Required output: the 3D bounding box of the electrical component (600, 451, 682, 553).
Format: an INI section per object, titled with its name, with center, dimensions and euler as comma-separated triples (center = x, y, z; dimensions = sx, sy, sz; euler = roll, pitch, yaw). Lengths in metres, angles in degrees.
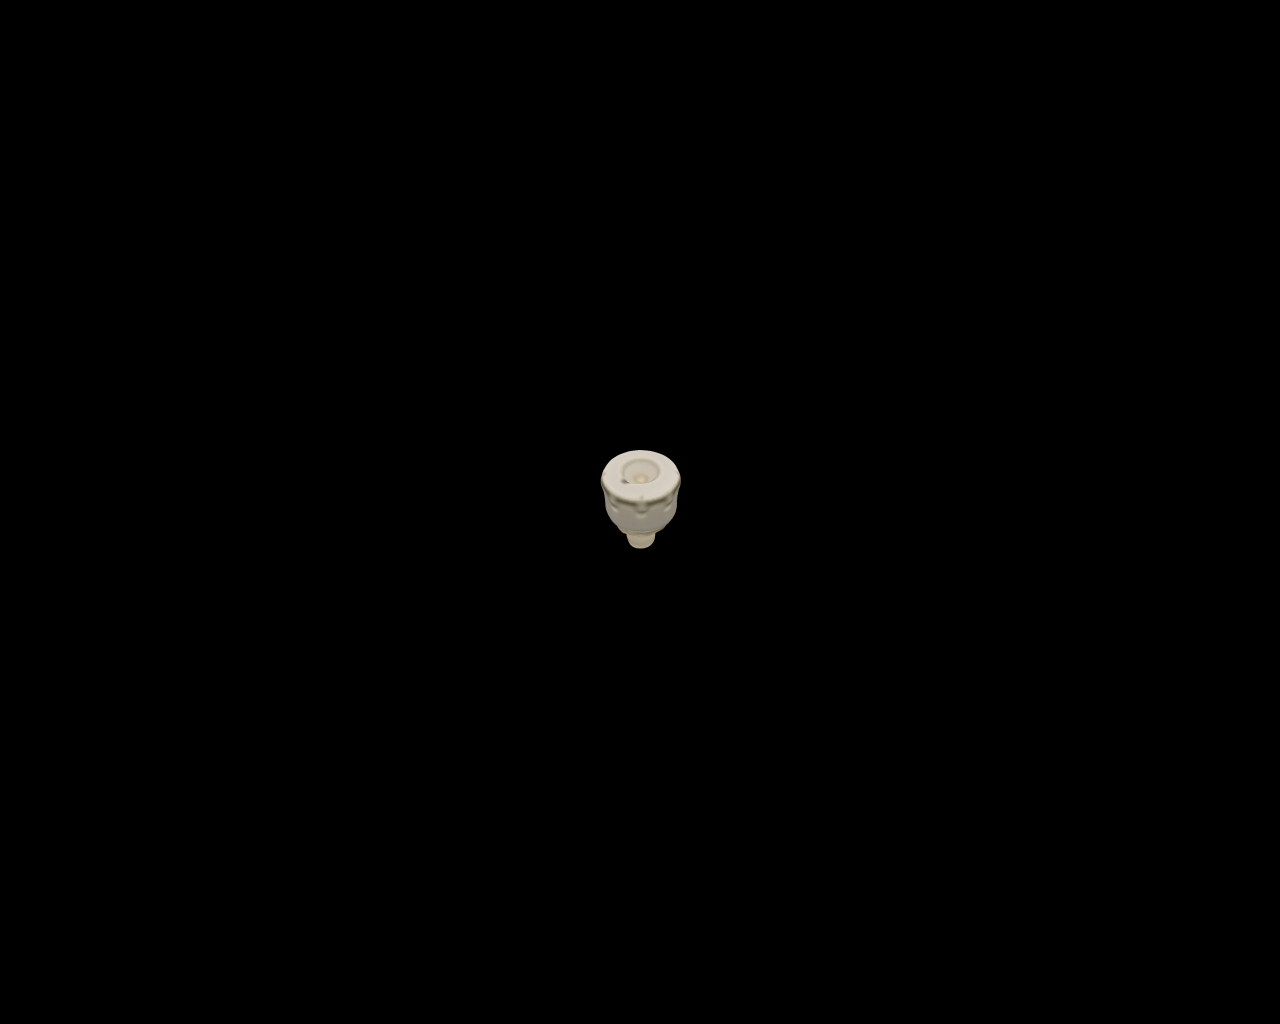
[electrical component]
center = 0.001, -0.003, 0.650
dimensions = 0.048, 0.062, 0.048
euler = 0, 43, 0
